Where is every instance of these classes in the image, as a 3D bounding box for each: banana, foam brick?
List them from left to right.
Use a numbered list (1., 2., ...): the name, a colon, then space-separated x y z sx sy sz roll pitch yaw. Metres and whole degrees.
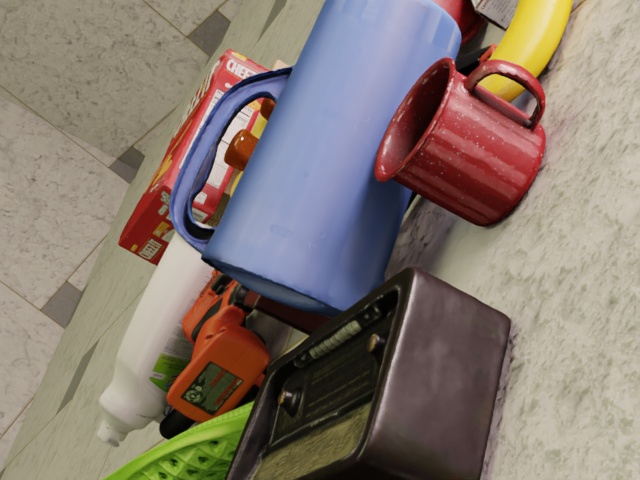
1. foam brick: -0.016 0.048 0.891 0.051 0.078 0.053 -64 15 -4
2. banana: 0.147 -0.166 0.771 0.197 0.070 0.037 -64 -30 -15

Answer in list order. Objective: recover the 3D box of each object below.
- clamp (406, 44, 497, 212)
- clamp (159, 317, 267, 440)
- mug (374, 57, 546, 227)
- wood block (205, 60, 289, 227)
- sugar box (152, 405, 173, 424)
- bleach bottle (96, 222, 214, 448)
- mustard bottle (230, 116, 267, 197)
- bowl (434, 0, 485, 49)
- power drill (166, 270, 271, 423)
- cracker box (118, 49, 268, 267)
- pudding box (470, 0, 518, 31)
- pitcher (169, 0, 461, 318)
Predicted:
1. clamp: 0.093 -0.085 0.851 0.172 0.039 0.120 -41 36 51
2. clamp: -0.103 0.144 1.087 0.164 0.036 0.210 -60 15 -8
3. mug: 0.100 -0.069 0.701 0.117 0.081 0.093 -52 17 35
4. wood block: -0.063 -0.104 1.308 0.090 0.090 0.206 -40 26 57
5. sugar box: -0.158 0.120 1.211 0.176 0.093 0.048 -63 14 -7
6. bleach bottle: -0.166 0.104 1.122 0.068 0.102 0.251 34 94 37
7. mustard bottle: -0.044 -0.050 1.130 0.058 0.096 0.191 -45 22 47
8. bowl: 0.066 -0.207 0.960 0.162 0.055 0.162 -18 33 12
9. power drill: -0.075 0.067 0.984 0.185 0.057 0.187 -53 14 25
10. cracker box: -0.144 -0.093 1.236 0.164 0.072 0.213 -41 24 54
11. pudding box: 0.167 -0.236 0.876 0.114 0.039 0.090 -57 14 24
12. pitcher: 0.006 -0.069 0.797 0.145 0.149 0.243 12 78 49
